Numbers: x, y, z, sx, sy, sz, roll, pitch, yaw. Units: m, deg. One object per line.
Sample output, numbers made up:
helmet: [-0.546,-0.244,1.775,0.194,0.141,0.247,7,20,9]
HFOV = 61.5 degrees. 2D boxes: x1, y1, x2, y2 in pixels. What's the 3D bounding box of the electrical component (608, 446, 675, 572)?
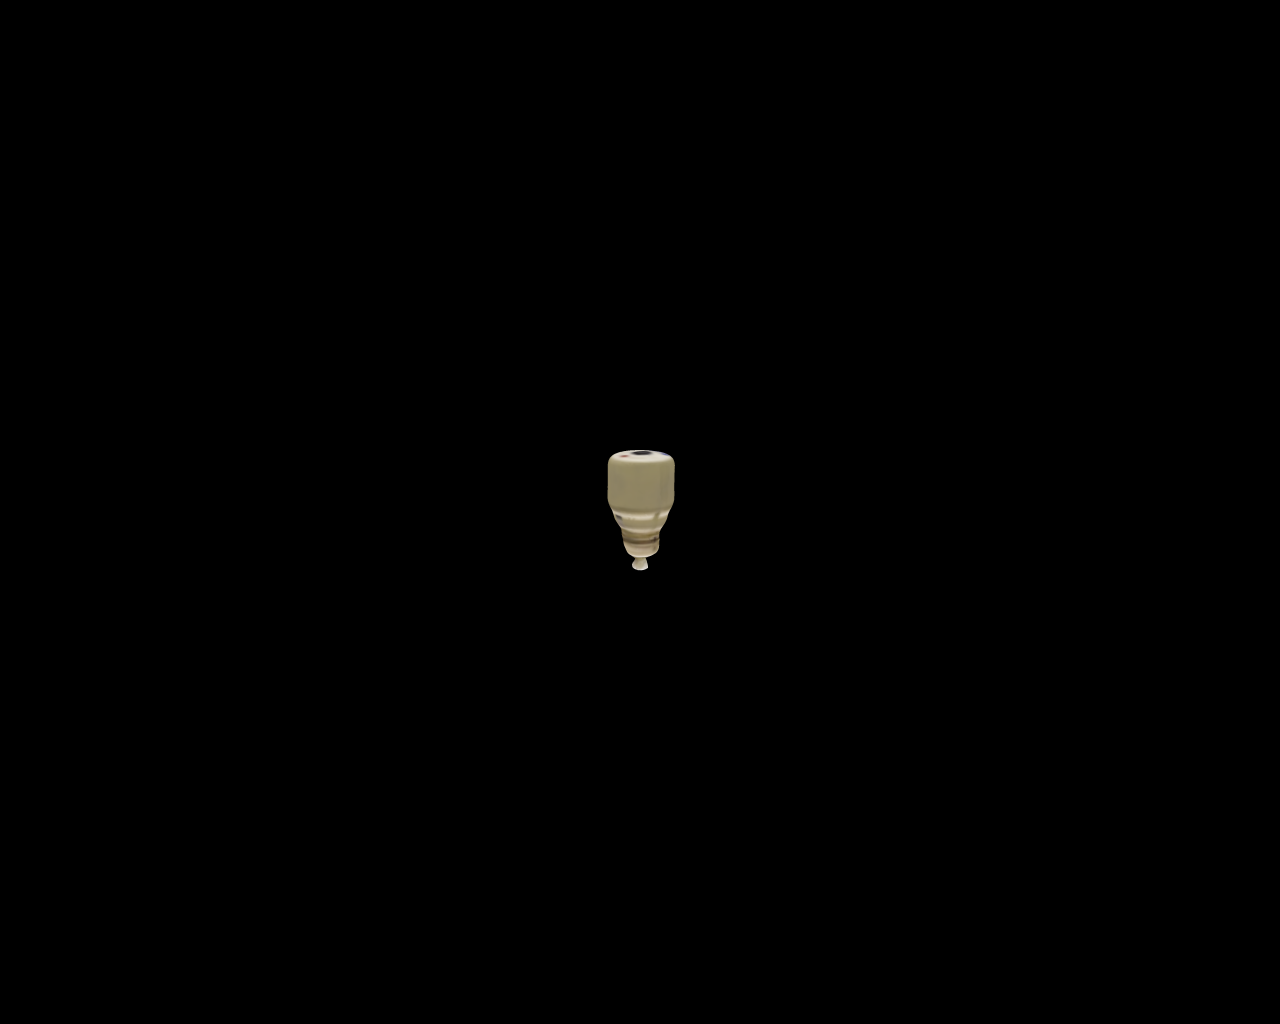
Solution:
electrical component: [0.001,-0.003,0.650,0.040,0.078,0.040,0,14,0]
